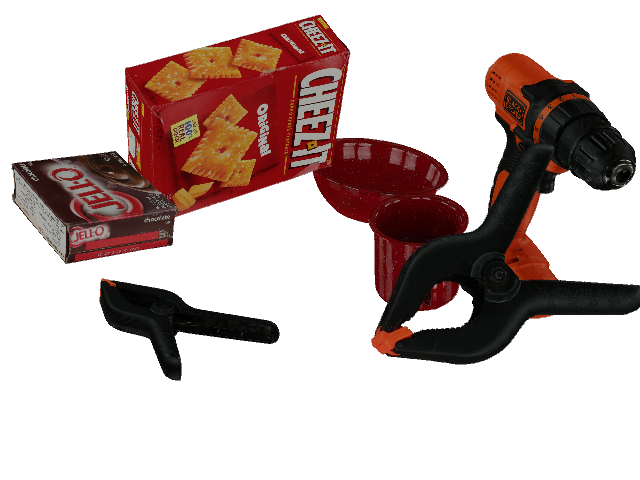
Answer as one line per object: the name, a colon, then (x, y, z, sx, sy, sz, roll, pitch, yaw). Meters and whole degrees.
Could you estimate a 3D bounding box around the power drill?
power drill: (0.175, -0.034, 0.843, 0.057, 0.188, 0.184, -3, 32, -17)

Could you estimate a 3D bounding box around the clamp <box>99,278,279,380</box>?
clamp: (-0.172, 0.090, 1.157, 0.210, 0.036, 0.164, 19, 21, 27)

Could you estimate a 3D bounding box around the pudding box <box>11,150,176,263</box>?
pudding box: (-0.177, -0.028, 0.828, 0.089, 0.039, 0.114, -10, 31, -35)

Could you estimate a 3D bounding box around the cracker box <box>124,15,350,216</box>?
cracker box: (-0.084, -0.119, 1.068, 0.213, 0.072, 0.164, -19, -35, -23)

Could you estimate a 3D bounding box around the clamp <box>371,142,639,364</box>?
clamp: (0.114, 0.030, 0.651, 0.171, 0.120, 0.039, -38, -13, -13)

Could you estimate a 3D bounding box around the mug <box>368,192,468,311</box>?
mug: (0.095, 0.019, 1.000, 0.093, 0.081, 0.117, -10, 34, -11)

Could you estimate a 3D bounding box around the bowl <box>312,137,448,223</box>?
bowl: (0.060, -0.062, 1.205, 0.162, 0.055, 0.162, 7, 26, -4)
